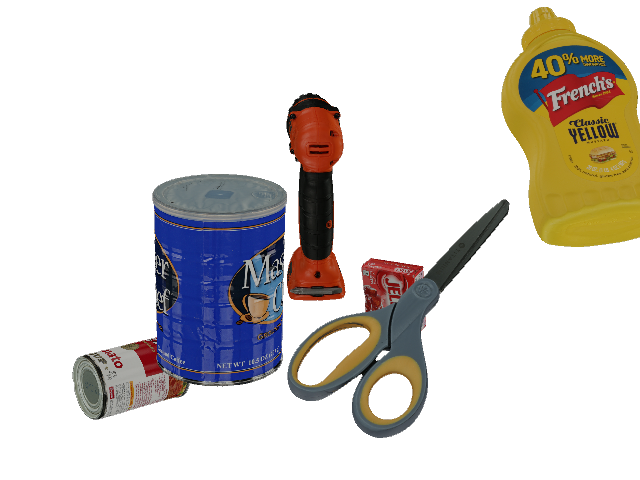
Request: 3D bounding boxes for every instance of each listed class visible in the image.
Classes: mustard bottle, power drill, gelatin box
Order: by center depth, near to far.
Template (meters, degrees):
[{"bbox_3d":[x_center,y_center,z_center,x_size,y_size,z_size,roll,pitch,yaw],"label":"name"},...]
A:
[{"bbox_3d":[0.182,-0.091,0.767,0.096,0.191,0.058,-8,-30,-3],"label":"mustard bottle"},{"bbox_3d":[-0.008,-0.047,1.062,0.057,0.188,0.184,-2,18,-1],"label":"power drill"},{"bbox_3d":[0.092,0.070,1.334,0.073,0.089,0.030,10,31,28],"label":"gelatin box"}]

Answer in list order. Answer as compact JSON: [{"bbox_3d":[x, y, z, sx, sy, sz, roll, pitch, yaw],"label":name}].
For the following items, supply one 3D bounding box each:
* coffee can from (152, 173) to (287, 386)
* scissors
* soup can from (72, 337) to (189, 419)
[{"bbox_3d":[-0.079,0.029,0.838,0.103,0.140,0.103,2,20,-1],"label":"coffee can"},{"bbox_3d":[0.073,0.052,0.687,0.201,0.096,0.016,-31,-31,-16],"label":"scissors"},{"bbox_3d":[-0.196,0.141,1.104,0.102,0.068,0.069,-11,7,-39],"label":"soup can"}]
